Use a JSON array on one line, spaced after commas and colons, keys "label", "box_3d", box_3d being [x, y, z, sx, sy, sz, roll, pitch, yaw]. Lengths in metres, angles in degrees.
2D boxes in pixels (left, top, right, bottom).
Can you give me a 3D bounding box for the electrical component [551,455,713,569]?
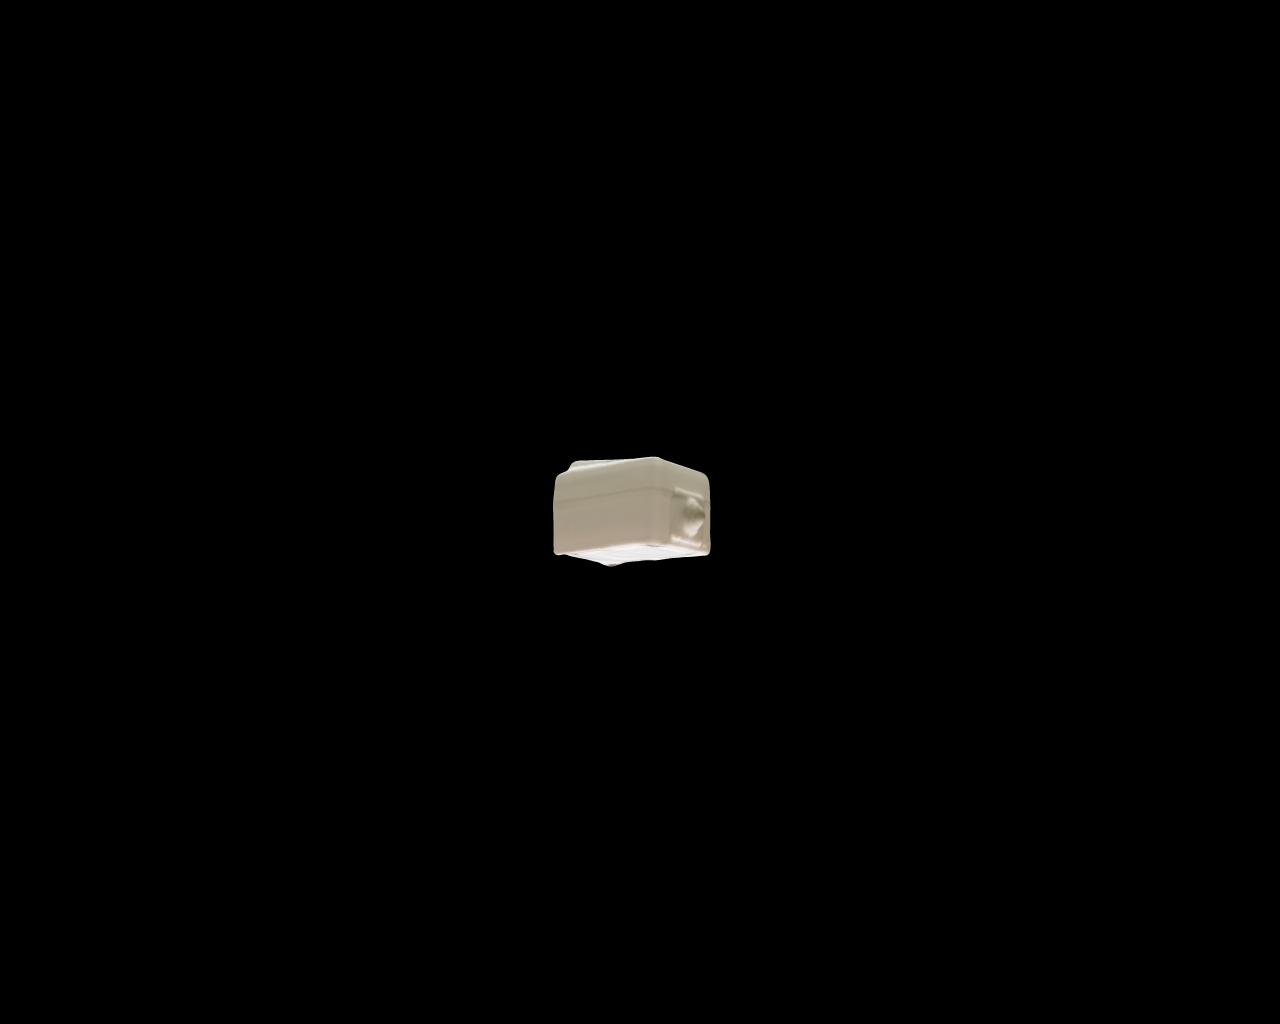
[{"label": "electrical component", "box_3d": [0.001, -0.003, 0.650, 0.096, 0.061, 0.062, -8, -14, 35]}]
